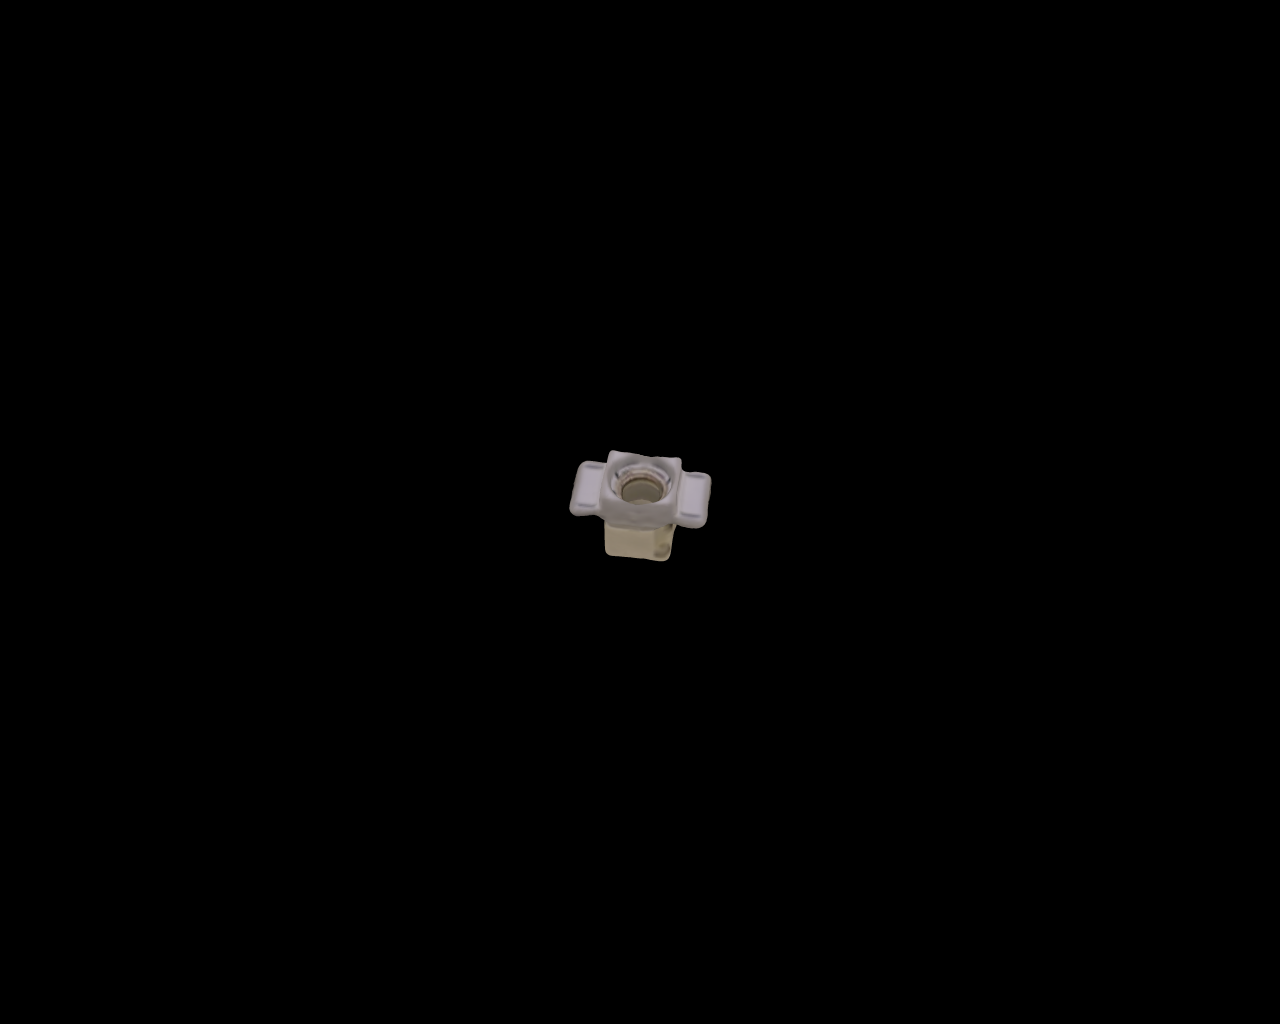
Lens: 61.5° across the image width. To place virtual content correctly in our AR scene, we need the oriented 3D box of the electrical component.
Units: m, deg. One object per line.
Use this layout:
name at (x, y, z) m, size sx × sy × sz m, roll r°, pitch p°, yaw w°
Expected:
electrical component at (0.001, -0.003, 0.650) m, size 0.081 × 0.042 × 0.063 m, roll 7°, pitch -40°, yaw 6°
